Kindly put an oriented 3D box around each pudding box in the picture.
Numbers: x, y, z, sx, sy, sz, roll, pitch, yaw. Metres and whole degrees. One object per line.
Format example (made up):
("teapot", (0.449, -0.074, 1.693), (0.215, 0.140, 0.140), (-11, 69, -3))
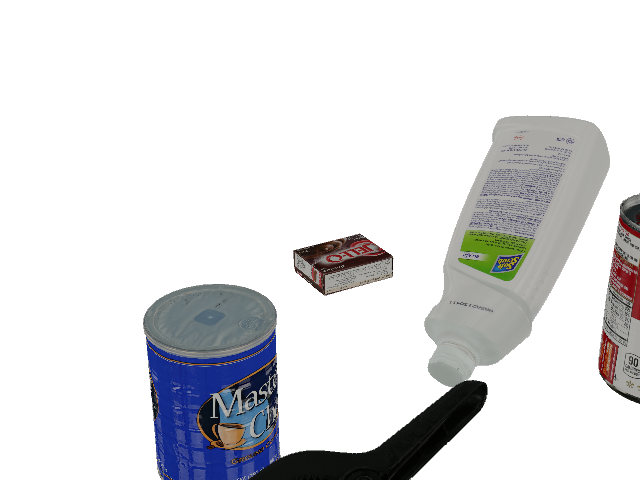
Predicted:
("pudding box", (0.031, 0.032, 1.480), (0.113, 0.039, 0.090), (-16, 27, -24))

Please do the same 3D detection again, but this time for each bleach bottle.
("bleach bottle", (0.141, 0.007, 0.833), (0.103, 0.250, 0.068), (6, -41, 36))

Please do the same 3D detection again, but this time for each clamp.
("clamp", (0.030, 0.149, 0.638), (0.210, 0.036, 0.164), (-7, 30, -1))

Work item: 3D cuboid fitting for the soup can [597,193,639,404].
("soup can", (0.191, 0.032, 0.583), (0.068, 0.102, 0.068), (1, 24, -1))

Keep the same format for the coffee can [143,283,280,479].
("coffee can", (-0.084, 0.120, 0.851), (0.103, 0.140, 0.103), (-1, 26, 0))
